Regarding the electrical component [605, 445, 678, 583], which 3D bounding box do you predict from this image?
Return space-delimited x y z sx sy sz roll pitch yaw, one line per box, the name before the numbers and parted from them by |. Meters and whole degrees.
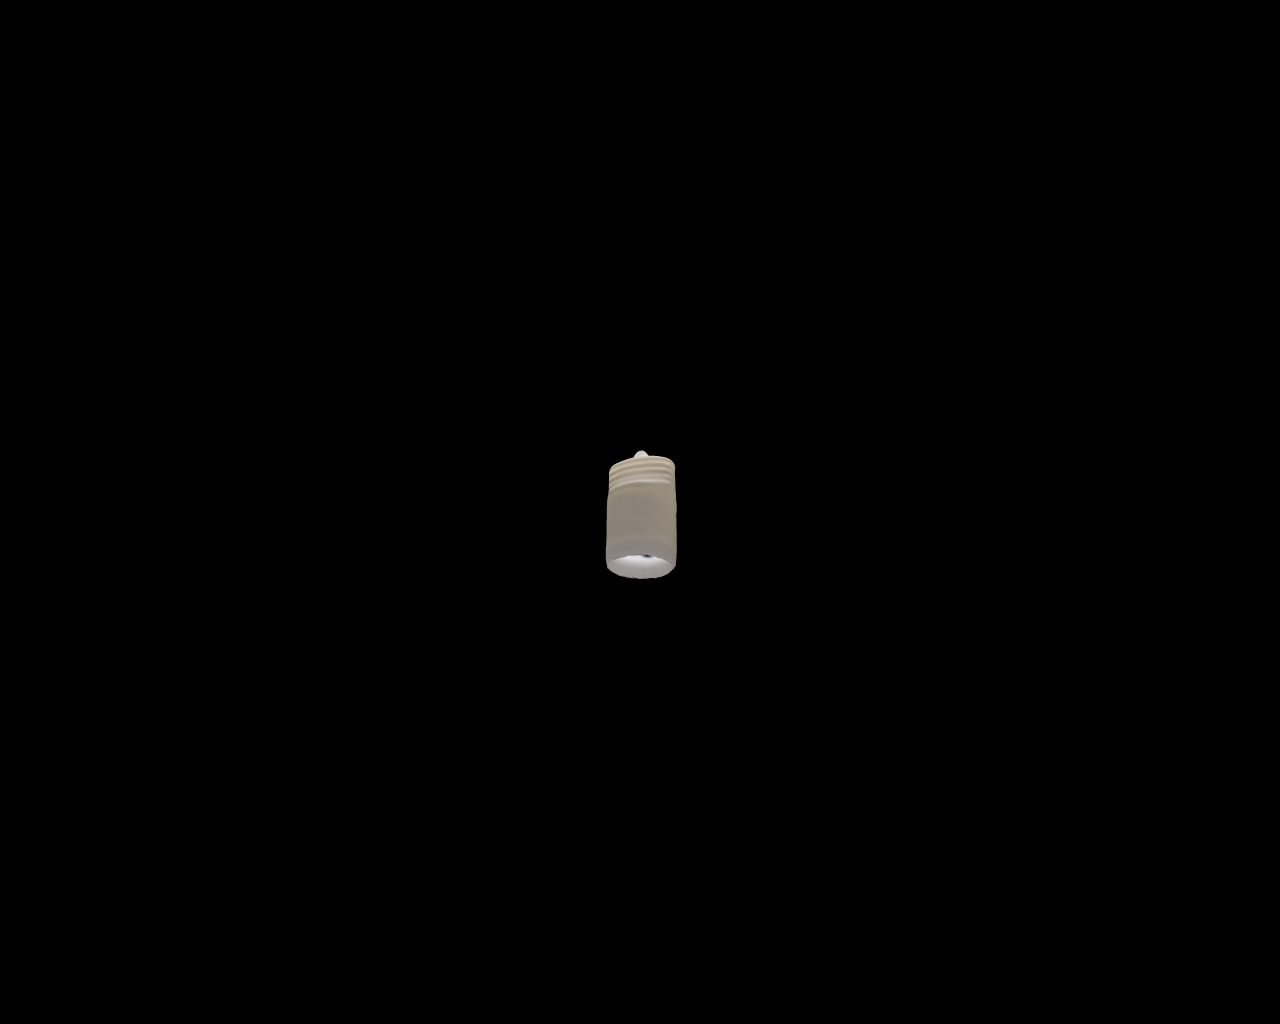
electrical component | 0.001 -0.003 0.650 0.043 0.081 0.043 0 -24 0
